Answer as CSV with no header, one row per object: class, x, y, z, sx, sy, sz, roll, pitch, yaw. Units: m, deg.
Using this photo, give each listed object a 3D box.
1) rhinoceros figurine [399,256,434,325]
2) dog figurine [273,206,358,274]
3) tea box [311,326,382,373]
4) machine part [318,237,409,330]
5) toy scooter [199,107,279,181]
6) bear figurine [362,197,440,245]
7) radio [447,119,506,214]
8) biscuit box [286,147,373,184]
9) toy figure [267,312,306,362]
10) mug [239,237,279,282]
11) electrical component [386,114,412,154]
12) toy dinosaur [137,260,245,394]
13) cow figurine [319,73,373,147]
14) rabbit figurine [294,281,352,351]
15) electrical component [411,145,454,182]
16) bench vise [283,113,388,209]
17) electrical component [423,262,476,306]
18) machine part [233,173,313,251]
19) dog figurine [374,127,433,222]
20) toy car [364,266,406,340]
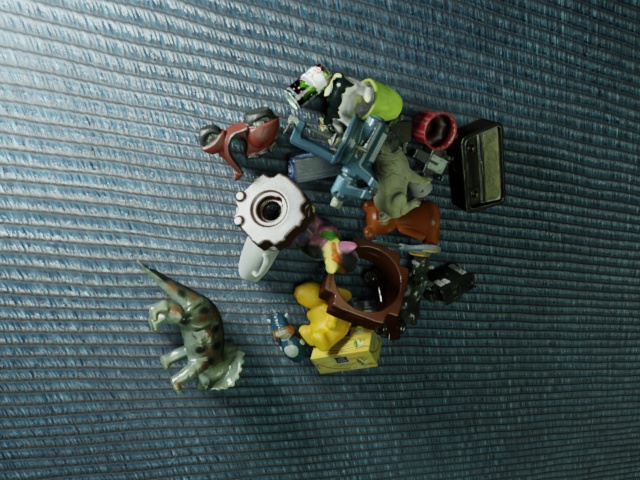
rhinoceros figurine,0.251,0.134,1.468,0.073,0.112,0.190,18,83,-22
dog figurine,-0.003,-0.004,1.249,0.108,0.219,0.191,-48,121,-3
tea box,0.071,0.288,1.420,0.170,0.098,0.068,-16,122,24
machine part,0.109,0.110,1.346,0.201,0.087,0.201,20,65,-5
toy scooter,-0.166,-0.206,1.182,0.184,0.075,0.135,-22,117,-10
bear figurine,0.209,-0.044,1.393,0.196,0.120,0.131,-6,159,7
radio,0.416,-0.193,1.428,0.131,0.073,0.229,-20,116,-14
biscuit box,0.023,-0.185,1.277,0.203,0.059,0.062,-12,114,-19
toy figure,-0.085,0.253,1.409,0.064,0.058,0.154,-35,118,-13
mug,-0.148,0.052,1.280,0.081,0.110,0.107,12,119,-31
electrical component,0.192,-0.261,1.325,0.078,0.045,0.102,-1,111,-20
toy dinosaur,-0.294,0.215,1.279,0.192,0.131,0.404,-19,113,-29
cow figurine,0.040,-0.291,1.220,0.098,0.068,0.167,15,124,-24
rabbit figurine,0.007,0.178,1.389,0.162,0.122,0.173,-33,100,-10
electrical component,0.277,-0.204,1.381,0.119,0.048,0.074,16,104,-26
bench vise,0.031,-0.191,1.176,0.241,0.129,0.223,25,118,-4
electrical component,0.349,0.124,1.504,0.134,0.115,0.058,-25,114,-12
machine part,-0.108,-0.065,1.215,0.179,0.179,0.056,-44,162,-1
dog figurine,0.150,-0.156,1.264,0.190,0.121,0.172,40,68,-33
toy car,0.171,0.168,1.429,0.089,0.053,0.202,4,68,-39
